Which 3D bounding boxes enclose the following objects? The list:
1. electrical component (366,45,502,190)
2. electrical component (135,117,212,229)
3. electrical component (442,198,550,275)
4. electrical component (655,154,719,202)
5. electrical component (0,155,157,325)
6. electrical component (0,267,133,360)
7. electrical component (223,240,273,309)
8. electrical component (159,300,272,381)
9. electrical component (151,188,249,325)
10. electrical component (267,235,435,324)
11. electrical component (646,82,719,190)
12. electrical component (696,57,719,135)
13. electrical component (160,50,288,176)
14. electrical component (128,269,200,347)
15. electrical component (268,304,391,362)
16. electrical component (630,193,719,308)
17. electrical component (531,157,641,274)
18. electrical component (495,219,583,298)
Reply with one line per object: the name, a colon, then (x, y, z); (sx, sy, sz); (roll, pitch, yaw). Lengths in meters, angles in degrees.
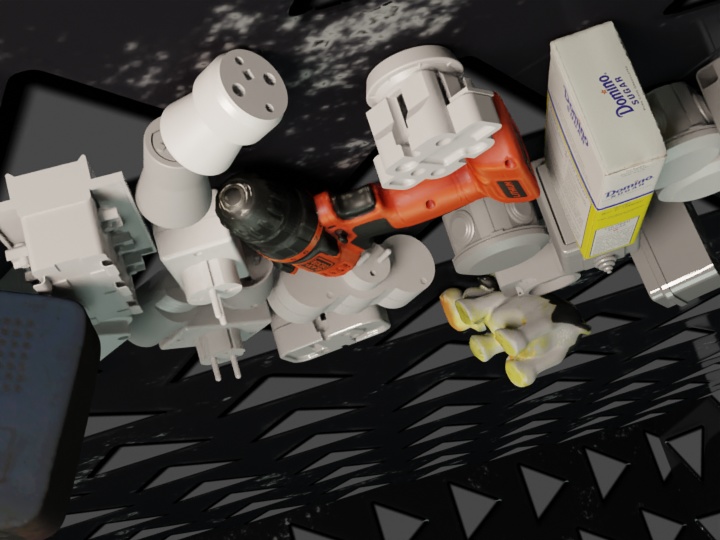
electrical component: (0.037, -0.088, 0.605); (0.058, 0.057, 0.078); (0, 156, -45)
electrical component: (-0.103, -0.057, 0.597); (0.044, 0.044, 0.065); (-12, 158, -17)
electrical component: (0.109, -0.031, 0.872); (0.080, 0.051, 0.080); (-16, 164, -5)
electrical component: (0.265, -0.089, 0.842); (0.080, 0.051, 0.080); (-16, 164, -5)
electrical component: (-0.166, -0.011, 0.639); (0.079, 0.063, 0.121); (-15, 163, -6)
electrical component: (-0.220, 0.040, 0.758); (0.078, 0.057, 0.113); (-2, 157, -42)
electrical component: (-0.087, 0.006, 0.807); (0.043, 0.043, 0.081); (-15, 163, -10)
electrical component: (-0.116, 0.053, 0.872); (0.083, 0.075, 0.047); (-4, 158, -39)
electrical component: (-0.101, -0.001, 0.714); (0.047, 0.075, 0.083); (-17, 163, -2)
electrical component: (0.000, 0.000, 0.859); (0.138, 0.052, 0.074); (-8, 161, -29)
electrical component: (0.219, -0.094, 0.774); (0.080, 0.051, 0.080); (-20, 163, -6)
electrical component: (0.297, -0.109, 0.713); (0.056, 0.108, 0.109); (3, 154, -44)
electrical component: (-0.069, -0.080, 0.547); (0.045, 0.045, 0.055); (-1, 157, -43)
electrical component: (-0.143, 0.023, 0.804); (0.043, 0.043, 0.081); (-1, 157, -44)
electrical component: (-0.029, 0.035, 0.931); (0.095, 0.059, 0.054); (-21, 163, 13)
electrical component: (0.264, -0.029, 0.927); (0.057, 0.113, 0.078); (-27, 161, 21)
electrical component: (0.173, -0.044, 0.816); (0.062, 0.096, 0.061); (-19, 159, 7)
electrical component: (0.167, -0.011, 0.985); (0.089, 0.055, 0.050); (-20, 163, 9)
